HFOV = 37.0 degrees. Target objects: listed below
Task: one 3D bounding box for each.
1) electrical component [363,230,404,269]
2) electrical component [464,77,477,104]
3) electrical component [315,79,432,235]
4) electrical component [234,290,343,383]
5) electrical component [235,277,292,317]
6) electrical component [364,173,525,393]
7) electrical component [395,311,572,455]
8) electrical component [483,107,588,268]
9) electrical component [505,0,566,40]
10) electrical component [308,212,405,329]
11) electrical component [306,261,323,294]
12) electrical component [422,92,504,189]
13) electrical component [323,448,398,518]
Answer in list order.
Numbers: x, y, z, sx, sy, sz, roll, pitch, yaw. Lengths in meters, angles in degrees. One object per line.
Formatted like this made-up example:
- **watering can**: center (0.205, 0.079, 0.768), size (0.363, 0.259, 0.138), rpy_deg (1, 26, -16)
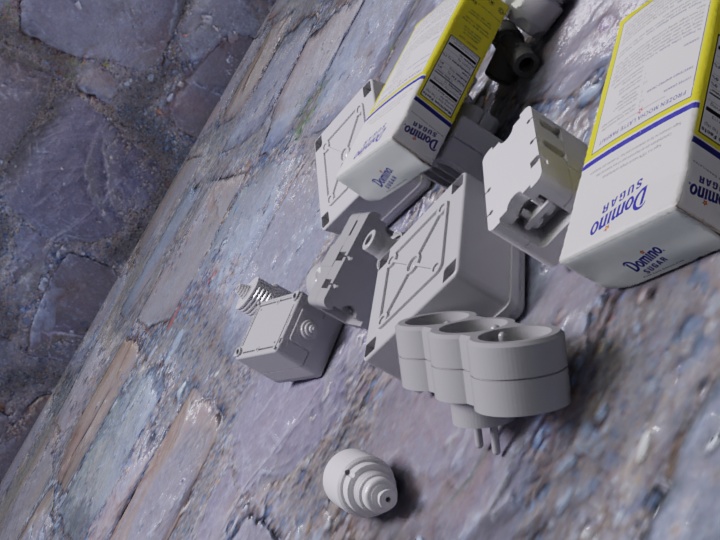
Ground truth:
- **electrical component**: center (0.032, -0.008, 0.820), size (0.048, 0.062, 0.048), rpy_deg (-52, 19, 25)
- **electrical component**: center (0.079, -0.147, 0.947), size (0.062, 0.048, 0.048), rpy_deg (-55, 16, -7)
- **electrical component**: center (0.009, -0.099, 0.993), size (0.109, 0.056, 0.108), rpy_deg (-42, 44, 45)
- **electrical component**: center (-0.058, 0.063, 0.973), size (0.096, 0.061, 0.061), rpy_deg (-16, 46, 55)
- **electrical component**: center (-0.084, 0.036, 1.045), size (0.043, 0.081, 0.043), rpy_deg (-52, 19, 26)
- **electrical component**: center (0.058, 0.009, 0.727), size (0.108, 0.056, 0.108), rpy_deg (-47, 21, 37)
- **electrical component**: center (0.068, 0.068, 0.610), size (0.138, 0.052, 0.073), rpy_deg (-173, 74, -66)
- **electrical component**: center (0.115, -0.050, 0.663), size (0.050, 0.056, 0.089), rpy_deg (-50, 20, 30)
- **electrical component**: center (0.149, -0.223, 0.874), size (0.062, 0.043, 0.043), rpy_deg (-52, 19, 20)
- **electrical component**: center (0.000, 0.000, 0.917), size (0.089, 0.050, 0.056), rpy_deg (-62, 17, -8)
- **electrical component**: center (-0.029, 0.012, 0.992), size (0.043, 0.043, 0.062), rpy_deg (-62, 16, -6)
- **electrical component**: center (0.086, -0.107, 0.854), size (0.076, 0.047, 0.066), rpy_deg (-63, 17, -10)
- **electrical component**: center (0.004, 0.140, 0.693), size (0.040, 0.040, 0.078), rpy_deg (-63, 17, -9)
